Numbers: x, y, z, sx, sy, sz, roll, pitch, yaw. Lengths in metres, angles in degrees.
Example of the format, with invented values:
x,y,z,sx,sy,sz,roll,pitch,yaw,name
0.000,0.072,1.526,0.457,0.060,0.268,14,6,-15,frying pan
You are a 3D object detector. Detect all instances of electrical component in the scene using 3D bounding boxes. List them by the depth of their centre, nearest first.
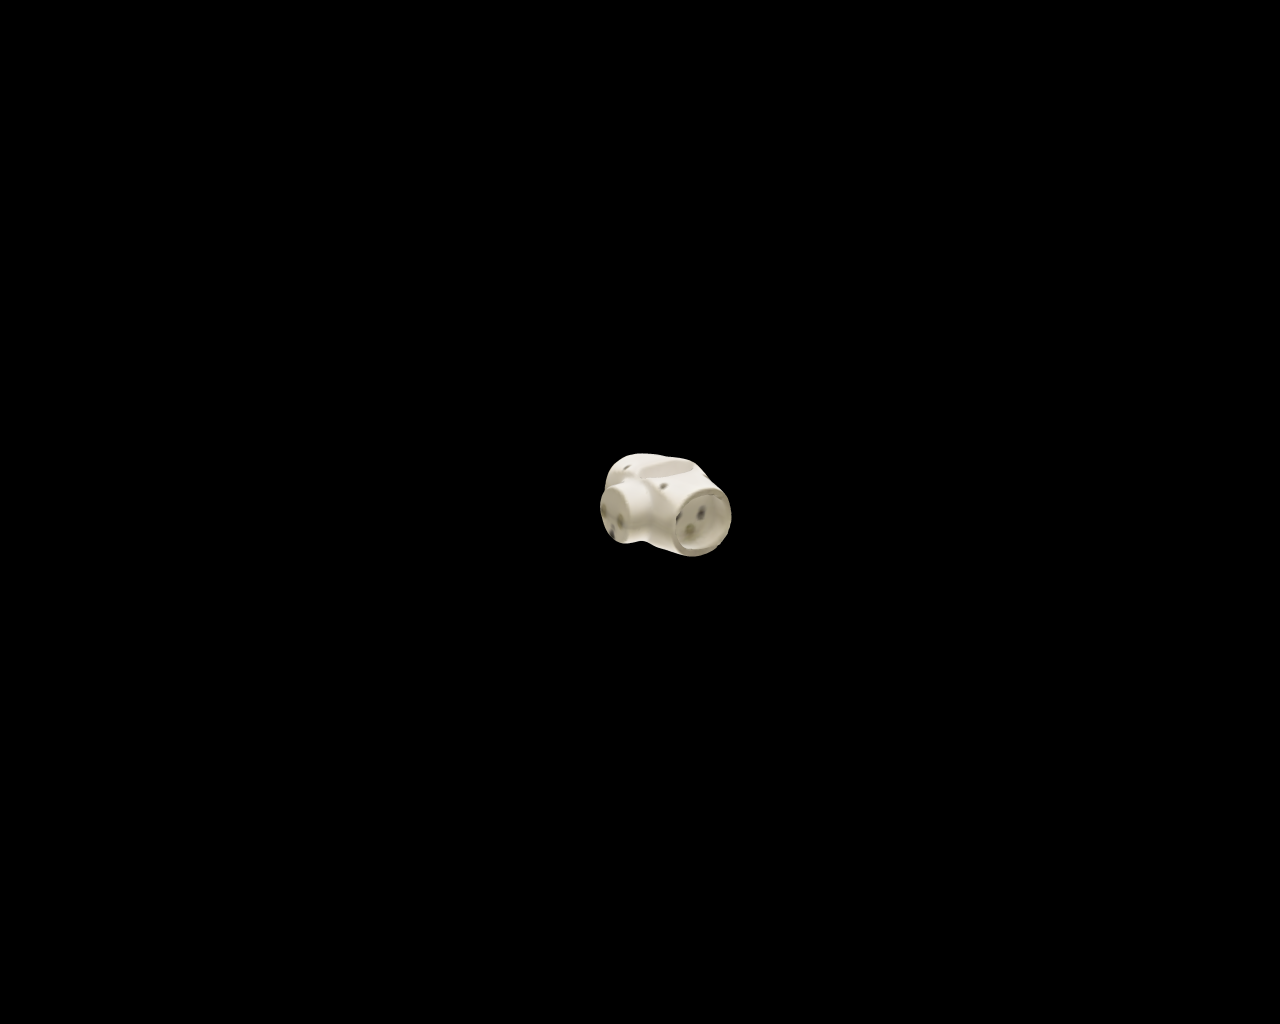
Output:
x,y,z,sx,sy,sz,roll,pitch,yaw,name
0.001,-0.003,0.650,0.079,0.043,0.077,-13,26,-29,electrical component
